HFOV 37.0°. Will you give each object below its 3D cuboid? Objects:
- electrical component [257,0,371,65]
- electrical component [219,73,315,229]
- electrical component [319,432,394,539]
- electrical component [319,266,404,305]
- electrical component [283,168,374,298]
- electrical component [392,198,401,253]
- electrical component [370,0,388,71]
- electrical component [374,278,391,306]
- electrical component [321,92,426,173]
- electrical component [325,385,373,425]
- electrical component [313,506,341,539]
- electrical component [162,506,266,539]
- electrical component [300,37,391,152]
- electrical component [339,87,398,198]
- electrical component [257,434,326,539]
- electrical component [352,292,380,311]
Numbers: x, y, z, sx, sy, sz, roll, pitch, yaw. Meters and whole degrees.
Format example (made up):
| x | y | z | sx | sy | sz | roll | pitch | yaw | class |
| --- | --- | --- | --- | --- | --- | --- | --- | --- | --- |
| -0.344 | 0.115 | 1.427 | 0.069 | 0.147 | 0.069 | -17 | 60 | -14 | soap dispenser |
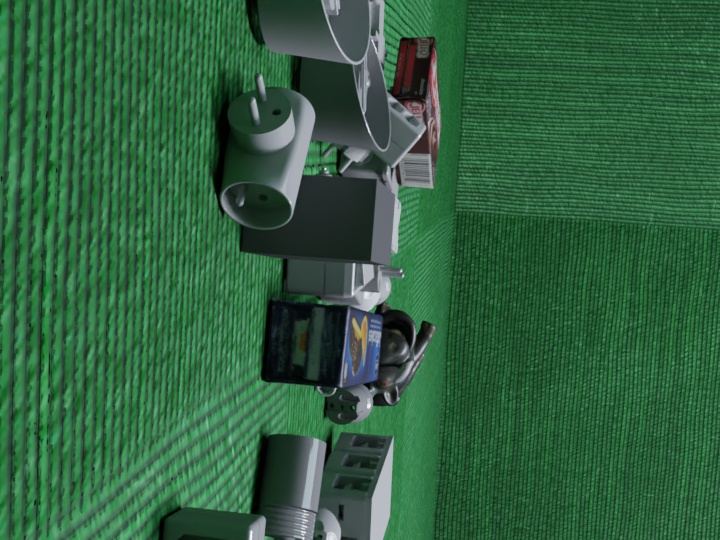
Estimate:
| x | y | z | sx | sy | sz | roll | pitch | yaw | class |
| --- | --- | --- | --- | --- | --- | --- | --- | --- | --- |
| -0.029 | -0.181 | 0.680 | 0.099 | 0.064 | 0.099 | 4 | 90 | -82 | electrical component |
| -0.056 | -0.078 | 0.625 | 0.079 | 0.043 | 0.077 | 83 | 14 | -52 | electrical component |
| -0.010 | 0.223 | 1.023 | 0.150 | 0.062 | 0.089 | -54 | 147 | -75 | electrical component |
| 0.000 | 0.000 | 0.931 | 0.083 | 0.076 | 0.047 | 63 | 32 | -74 | electrical component |
| -0.021 | -0.030 | 0.825 | 0.062 | 0.061 | 0.096 | -38 | 132 | -79 | electrical component |
| 0.005 | -0.046 | 1.009 | 0.089 | 0.056 | 0.050 | 31 | 64 | -81 | electrical component |
| -0.001 | -0.210 | 0.942 | 0.081 | 0.042 | 0.063 | 8 | 83 | -82 | electrical component |
| 0.008 | 0.021 | 1.131 | 0.046 | 0.040 | 0.040 | -35 | 129 | -72 | electrical component |
| -0.001 | -0.116 | 0.908 | 0.075 | 0.083 | 0.047 | -48 | -176 | 18 | electrical component |
| -0.012 | 0.131 | 1.049 | 0.046 | 0.040 | 0.040 | 1 | 94 | -76 | electrical component |
| -0.037 | 0.219 | 0.902 | 0.062 | 0.043 | 0.043 | -53 | 147 | -77 | electrical component |
| -0.078 | 0.173 | 0.588 | 0.076 | 0.047 | 0.083 | 27 | 68 | -83 | electrical component |
| -0.010 | -0.142 | 0.826 | 0.099 | 0.064 | 0.099 | 5 | 90 | -79 | electrical component |
| 0.012 | -0.123 | 1.043 | 0.099 | 0.048 | 0.099 | 55 | 40 | -77 | electrical component |
| -0.051 | 0.163 | 0.777 | 0.043 | 0.043 | 0.081 | 73 | 23 | -68 | electrical component |
| -0.001 | 0.022 | 1.046 | 0.062 | 0.043 | 0.043 | 82 | 14 | -61 | electrical component |
